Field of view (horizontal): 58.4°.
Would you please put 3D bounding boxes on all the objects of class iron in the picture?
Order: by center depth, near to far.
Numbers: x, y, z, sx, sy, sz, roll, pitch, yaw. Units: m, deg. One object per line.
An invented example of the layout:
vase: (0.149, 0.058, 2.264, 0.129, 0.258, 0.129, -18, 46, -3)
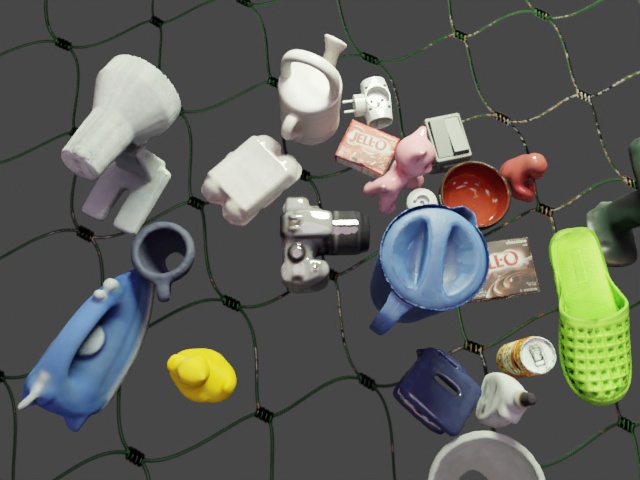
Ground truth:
iron: (-0.325, 0.133, 0.809, 0.118, 0.141, 0.258, 26, 75, 5)

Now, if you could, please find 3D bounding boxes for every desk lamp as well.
desk lamp: (-0.289, -0.136, 0.846, 0.118, 0.213, 0.203, 23, 75, 5)

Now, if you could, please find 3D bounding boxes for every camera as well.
camera: (0.008, 0.003, 0.877, 0.137, 0.101, 0.143, -1, 75, -2)

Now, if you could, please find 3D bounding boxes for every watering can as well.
watering can: (-0.014, -0.240, 0.894, 0.101, 0.194, 0.173, 5, 75, 0)

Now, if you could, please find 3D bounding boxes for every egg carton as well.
egg carton: (-0.110, -0.096, 0.916, 0.150, 0.069, 0.107, -43, 80, -12)

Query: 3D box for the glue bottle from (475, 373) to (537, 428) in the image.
glue bottle: (0.260, 0.221, 0.788, 0.037, 0.173, 0.078, 19, 75, 4)

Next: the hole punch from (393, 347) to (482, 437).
hole punch: (0.171, 0.216, 0.829, 0.108, 0.091, 0.101, 39, 77, 9)

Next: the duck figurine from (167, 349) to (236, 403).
duck figurine: (-0.173, 0.194, 0.826, 0.104, 0.086, 0.077, 25, 75, 5)

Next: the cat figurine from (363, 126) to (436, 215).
cat figurine: (0.133, -0.114, 0.904, 0.067, 0.118, 0.128, 44, 78, 10)

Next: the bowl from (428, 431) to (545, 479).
bowl: (0.226, 0.353, 0.802, 0.167, 0.075, 0.167, 1, 75, -2)

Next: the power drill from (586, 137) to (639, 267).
power drill: (0.482, -0.027, 0.845, 0.075, 0.208, 0.229, -2, 75, -2)

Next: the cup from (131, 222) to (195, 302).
cup: (-0.226, 0.040, 0.861, 0.091, 0.095, 0.118, -5, 75, -3)

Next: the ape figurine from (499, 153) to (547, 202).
ape figurine: (0.334, -0.109, 0.923, 0.076, 0.092, 0.078, 37, 77, 8)
